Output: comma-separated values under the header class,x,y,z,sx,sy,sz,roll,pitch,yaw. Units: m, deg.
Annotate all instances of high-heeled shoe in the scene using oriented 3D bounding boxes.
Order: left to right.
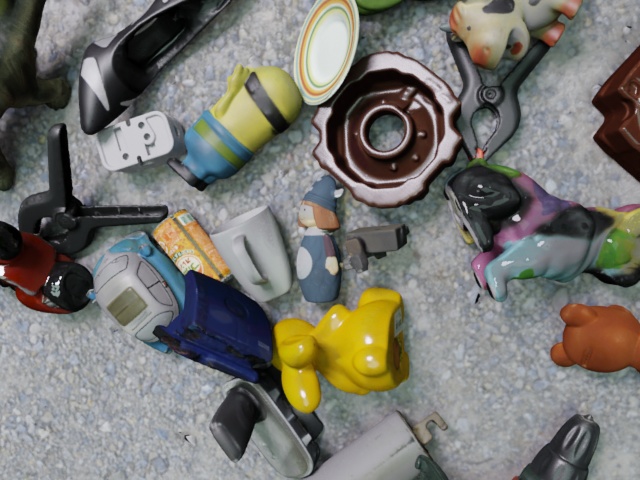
class,x,y,z,sx,sy,sz,roll,pitch,yaw
high-heeled shoe,-0.187,-0.228,0.642,0.145,0.086,0.248,11,76,24

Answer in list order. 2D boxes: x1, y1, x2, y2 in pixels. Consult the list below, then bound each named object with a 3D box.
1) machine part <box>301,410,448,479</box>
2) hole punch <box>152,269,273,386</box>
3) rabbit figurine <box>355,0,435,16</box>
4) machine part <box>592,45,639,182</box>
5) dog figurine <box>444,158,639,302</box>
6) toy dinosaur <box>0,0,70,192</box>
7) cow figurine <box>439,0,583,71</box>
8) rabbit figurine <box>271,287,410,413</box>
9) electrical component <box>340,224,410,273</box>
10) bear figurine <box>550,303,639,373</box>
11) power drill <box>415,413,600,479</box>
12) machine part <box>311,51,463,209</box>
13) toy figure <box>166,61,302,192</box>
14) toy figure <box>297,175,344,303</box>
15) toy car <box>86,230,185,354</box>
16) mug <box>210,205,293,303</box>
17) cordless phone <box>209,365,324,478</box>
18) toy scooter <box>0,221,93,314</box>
class,x,y,z,sx,sy,sz,roll,pitch,yaw
machine part,0.049,0.286,0.652,0.243,0.079,0.079,-36,89,-4
hole punch,-0.114,0.099,0.614,0.142,0.116,0.092,35,79,-30
rabbit figurine,0.086,-0.330,0.605,0.170,0.121,0.159,35,101,-12
machine part,0.432,-0.146,0.589,0.201,0.087,0.201,42,99,2
dog figurine,0.271,-0.024,0.608,0.219,0.108,0.191,-19,88,3
toy dinosaur,-0.389,-0.196,0.625,0.105,0.198,0.471,29,98,1
cow figurine,0.216,-0.268,0.585,0.127,0.085,0.195,26,74,10
rabbit figurine,0.009,0.136,0.637,0.173,0.162,0.121,1,107,24
electrical component,0.064,0.008,0.638,0.078,0.102,0.045,-4,97,16
bear figurine,0.380,0.113,0.611,0.196,0.132,0.120,17,134,33
power drill,0.207,0.295,0.624,0.207,0.086,0.231,10,104,-27
machine part,0.080,-0.126,0.633,0.180,0.056,0.179,0,90,18
toy figure,-0.100,-0.134,0.655,0.089,0.082,0.180,41,93,-9
toy figure,0.001,-0.002,0.658,0.064,0.058,0.154,2,96,32
toy car,-0.226,0.072,0.671,0.109,0.103,0.161,-38,87,8
mug,-0.074,0.023,0.652,0.081,0.110,0.107,-27,105,1
cordless phone,-0.063,0.228,0.621,0.089,0.184,0.146,-35,89,3
toy scooter,-0.384,0.036,0.671,0.135,0.183,0.075,-4,55,24
